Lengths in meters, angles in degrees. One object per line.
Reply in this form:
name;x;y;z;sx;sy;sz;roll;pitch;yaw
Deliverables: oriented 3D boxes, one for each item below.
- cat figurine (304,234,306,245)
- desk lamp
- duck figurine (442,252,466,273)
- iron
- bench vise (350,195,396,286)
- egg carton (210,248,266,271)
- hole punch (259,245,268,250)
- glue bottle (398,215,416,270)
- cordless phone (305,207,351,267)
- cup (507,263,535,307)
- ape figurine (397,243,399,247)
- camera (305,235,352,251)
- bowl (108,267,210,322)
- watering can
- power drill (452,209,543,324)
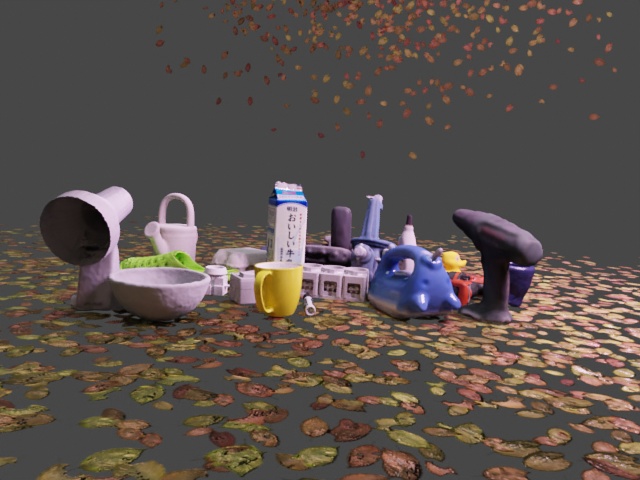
cat figurine;-0.072;0.007;1.686;0.067;0.118;0.128;7;7;25
desk lamp;-0.384;0.014;0.999;0.118;0.213;0.203;4;6;5
duck figurine;0.331;0.072;1.484;0.104;0.086;0.077;4;6;5
iron;0.168;0.071;1.148;0.119;0.141;0.257;1;7;-26
bench vise;0.136;-0.002;1.427;0.121;0.220;0.207;4;6;0
egg carton;-0.182;0.058;1.378;0.107;0.069;0.151;9;8;39
hole punch;-0.123;0.034;1.530;0.101;0.091;0.108;4;6;-2
glue bottle;0.228;0.019;1.502;0.037;0.173;0.078;1;7;-21
cordless phone;0.013;0.005;1.448;0.147;0.185;0.094;5;6;7
cup;0.410;0.099;1.249;0.118;0.095;0.091;-2;8;-41
ape figurine;0.238;0.045;1.644;0.076;0.092;0.078;6;7;23
camera;0.022;0.035;1.570;0.136;0.101;0.143;4;6;6
bowl;-0.271;0.095;0.970;0.167;0.075;0.167;4;6;0
watering can;-0.347;-0.014;1.366;0.101;0.194;0.173;4;6;0
power drill;0.331;0.050;1.130;0.076;0.208;0.228;0;7;-27
